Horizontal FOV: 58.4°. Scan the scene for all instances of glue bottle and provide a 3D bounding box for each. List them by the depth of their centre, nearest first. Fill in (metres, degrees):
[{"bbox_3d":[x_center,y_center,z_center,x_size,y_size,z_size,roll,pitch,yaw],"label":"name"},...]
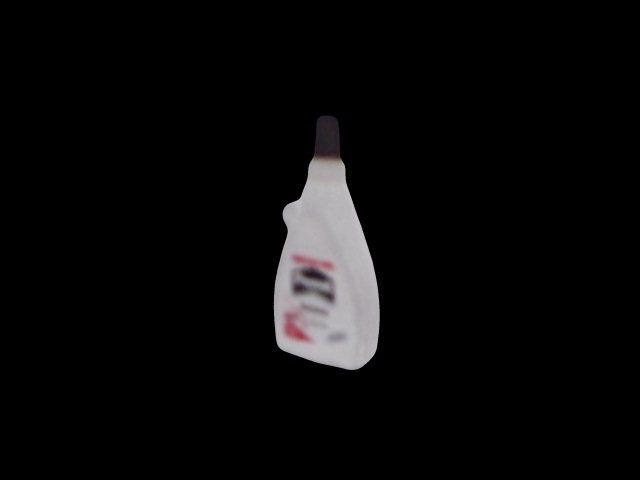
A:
[{"bbox_3d":[0.004,0.001,0.400,0.078,0.173,0.037,8,18,27],"label":"glue bottle"}]
